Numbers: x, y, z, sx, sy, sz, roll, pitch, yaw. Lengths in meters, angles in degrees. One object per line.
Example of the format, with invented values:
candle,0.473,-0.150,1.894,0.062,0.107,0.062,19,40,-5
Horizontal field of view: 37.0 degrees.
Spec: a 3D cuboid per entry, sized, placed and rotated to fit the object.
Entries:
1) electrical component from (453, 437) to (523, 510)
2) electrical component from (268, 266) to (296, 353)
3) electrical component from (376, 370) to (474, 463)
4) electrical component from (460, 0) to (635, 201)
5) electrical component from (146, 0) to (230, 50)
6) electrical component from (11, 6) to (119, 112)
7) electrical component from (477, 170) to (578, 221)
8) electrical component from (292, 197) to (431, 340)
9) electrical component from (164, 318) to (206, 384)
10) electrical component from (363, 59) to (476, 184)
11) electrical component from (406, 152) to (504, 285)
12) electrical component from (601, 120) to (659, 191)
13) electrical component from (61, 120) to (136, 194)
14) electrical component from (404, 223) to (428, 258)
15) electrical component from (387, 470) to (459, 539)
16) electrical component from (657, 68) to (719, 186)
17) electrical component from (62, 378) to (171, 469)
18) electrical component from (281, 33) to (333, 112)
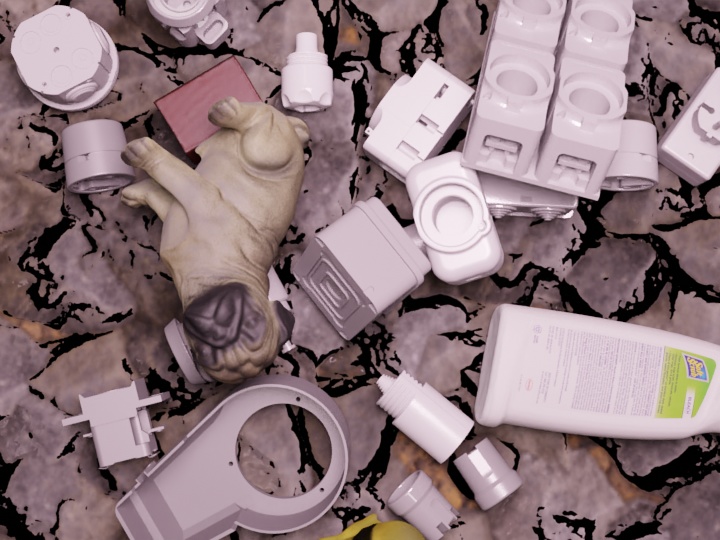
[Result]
electrical component,0.102,0.164,0.866,0.040,0.040,0.046,-35,80,-2
electrical component,-0.076,0.031,0.877,0.040,0.040,0.078,-28,85,-2
electrical component,0.047,0.113,0.868,0.081,0.043,0.043,39,87,4
electrical component,0.149,-0.152,0.832,0.105,0.060,0.186,15,51,2
electrical component,-0.145,-0.223,0.889,0.078,0.057,0.058,44,87,4
electrical component,-0.244,-0.175,0.889,0.080,0.051,0.080,0,85,0
electrical component,0.135,-0.090,0.881,0.100,0.048,0.099,3,86,1
electrical component,0.000,0.000,0.840,0.057,0.113,0.078,-37,86,-20
electrical component,-0.121,0.057,0.867,0.057,0.058,0.078,-27,85,-4
electrical component,0.045,-0.121,0.880,0.056,0.050,0.089,36,89,7
electrical component,0.073,-0.039,0.827,0.054,0.059,0.095,-18,83,9
electrical component,0.216,-0.093,0.878,0.055,0.055,0.047,3,82,1
electrical component,-0.216,-0.093,0.882,0.055,0.055,0.047,-12,82,0
electrical component,0.058,-0.025,0.881,0.065,0.044,0.044,-23,86,3
electrical component,0.051,0.190,0.864,0.040,0.040,0.046,-45,92,-3
electrical component,0.286,-0.119,0.868,0.047,0.075,0.083,36,87,3
electrical component,-0.193,0.124,0.870,0.081,0.042,0.063,-14,87,0
electrical component,-0.044,-0.164,0.891,0.043,0.043,0.062,-1,84,0
